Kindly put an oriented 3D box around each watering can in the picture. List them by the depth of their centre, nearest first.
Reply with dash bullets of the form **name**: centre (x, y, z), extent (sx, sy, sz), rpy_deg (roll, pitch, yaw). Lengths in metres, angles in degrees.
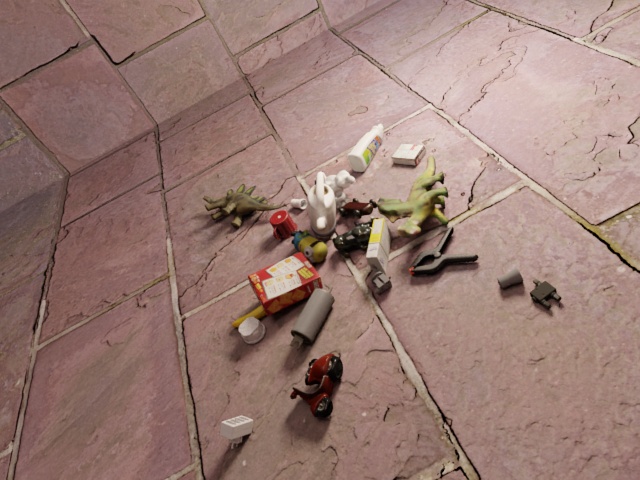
- **watering can**: centre (0.006, -0.095, 1.885), extent (0.104, 0.219, 0.356), rpy_deg (-3, 43, 4)

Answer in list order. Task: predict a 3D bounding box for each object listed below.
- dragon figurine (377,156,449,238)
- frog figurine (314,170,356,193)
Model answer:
- **dragon figurine**: centre (0.318, -0.149, 1.798), extent (0.242, 0.119, 0.420), rpy_deg (-9, 41, 7)
- **frog figurine**: centre (0.068, -0.220, 2.065), extent (0.159, 0.122, 0.138), rpy_deg (6, 5, 19)
